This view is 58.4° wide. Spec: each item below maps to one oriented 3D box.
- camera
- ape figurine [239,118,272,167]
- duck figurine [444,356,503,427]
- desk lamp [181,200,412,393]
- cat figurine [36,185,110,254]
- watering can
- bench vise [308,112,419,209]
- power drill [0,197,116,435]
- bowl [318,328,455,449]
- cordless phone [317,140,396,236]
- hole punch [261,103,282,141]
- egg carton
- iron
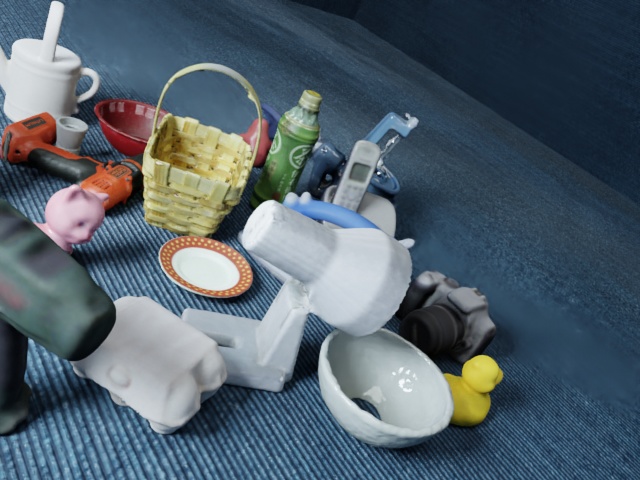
[{"bbox_3d":[0.172,0.110,0.841,0.137,0.101,0.142,-6,41,-45],"label":"camera"},{"bbox_3d":[-0.124,-0.197,1.130,0.078,0.092,0.076,19,28,-11],"label":"ape figurine"},{"bbox_3d":[0.194,0.187,0.743,0.105,0.086,0.077,4,35,-35],"label":"duck figurine"},{"bbox_3d":[-0.030,0.064,0.634,0.204,0.213,0.117,14,30,-21],"label":"desk lamp"},{"bbox_3d":[-0.305,-0.020,0.654,0.128,0.117,0.067,0,37,-39],"label":"cat figurine"},{"bbox_3d":[-0.441,-0.281,0.906,0.173,0.194,0.100,-4,39,-43],"label":"watering can"},{"bbox_3d":[0.082,-0.158,1.096,0.208,0.219,0.121,18,29,-14],"label":"bench vise"},{"bbox_3d":[-0.280,0.051,0.456,0.229,0.208,0.076,27,28,4],"label":"power drill"},{"bbox_3d":[0.065,0.180,0.663,0.168,0.074,0.167,20,28,-11],"label":"bowl"},{"bbox_3d":[0.083,-0.075,0.993,0.148,0.185,0.094,10,31,-26],"label":"cordless phone"},{"bbox_3d":[-0.082,-0.235,1.231,0.101,0.091,0.108,-3,39,-42],"label":"hole punch"},{"bbox_3d":[-0.173,0.121,0.573,0.150,0.069,0.107,31,28,9],"label":"egg carton"},{"bbox_3d":[0.008,0.003,0.845,0.258,0.141,0.119,29,28,6],"label":"iron"}]
